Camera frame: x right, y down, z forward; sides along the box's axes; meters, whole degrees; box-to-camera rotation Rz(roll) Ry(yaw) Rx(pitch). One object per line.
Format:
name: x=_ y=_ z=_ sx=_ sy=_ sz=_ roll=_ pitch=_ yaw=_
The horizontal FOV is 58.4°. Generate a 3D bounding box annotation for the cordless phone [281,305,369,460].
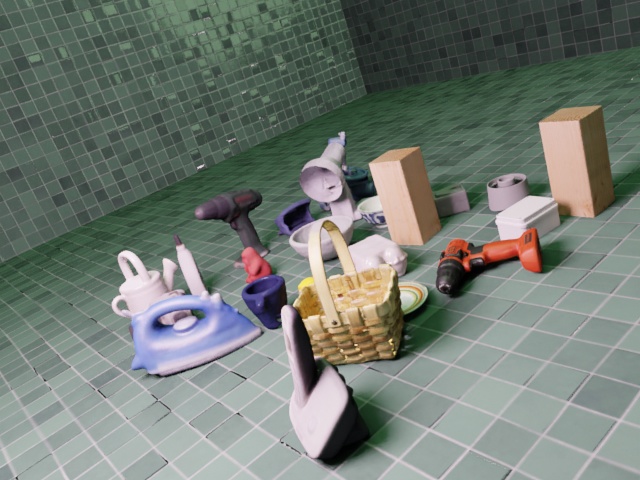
cordless phone: x=-0.013 y=0.189 z=0.784 sx=0.094 sy=0.185 sz=0.147 roll=-25 pitch=20 yaw=-14

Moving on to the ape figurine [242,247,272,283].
ape figurine: x=-0.163 y=0.060 z=1.407 sx=0.076 sy=0.092 sz=0.078 roll=-17 pitch=20 yaw=6

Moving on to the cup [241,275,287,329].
cup: x=-0.101 y=0.135 z=1.145 sx=0.091 sy=0.095 sz=0.117 roll=-17 pitch=20 yaw=6

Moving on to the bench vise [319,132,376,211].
bench vise: x=0.045 y=-0.204 z=1.725 sx=0.207 sy=0.220 sz=0.121 roll=-18 pitch=20 yaw=3

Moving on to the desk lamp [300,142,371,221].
desk lamp: x=0.045 y=-0.152 z=1.596 sx=0.117 sy=0.214 sz=0.203 roll=-8 pitch=23 yaw=28

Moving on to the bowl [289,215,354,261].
bowl: x=0.013 y=0.005 z=1.415 sx=0.167 sy=0.075 sz=0.167 roll=-17 pitch=20 yaw=7

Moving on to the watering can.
watering can: x=-0.417 y=0.108 z=1.362 sx=0.100 sy=0.194 sz=0.173 roll=-9 pitch=22 yaw=27

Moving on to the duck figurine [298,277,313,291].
duck figurine: x=-0.017 y=0.117 z=1.128 sx=0.105 sy=0.086 sz=0.077 roll=-27 pitch=21 yaw=-21

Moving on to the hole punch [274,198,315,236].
hole punch: x=-0.078 y=-0.070 z=1.675 sx=0.109 sy=0.091 sz=0.100 roll=-29 pitch=22 yaw=-26

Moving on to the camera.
camera: x=-0.350 y=0.174 z=1.266 sx=0.137 sy=0.101 sz=0.143 roll=-24 pitch=20 yaw=-13

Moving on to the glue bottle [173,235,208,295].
glue bottle: x=-0.327 y=0.064 z=1.428 sx=0.037 sy=0.173 sz=0.078 roll=-22 pitch=20 yaw=-7

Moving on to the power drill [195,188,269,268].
power drill: x=-0.222 y=-0.035 z=1.541 sx=0.075 sy=0.209 sz=0.230 roll=-5 pitch=24 yaw=34

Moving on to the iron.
iron: x=-0.259 y=0.166 z=1.139 sx=0.258 sy=0.142 sz=0.118 roll=-18 pitch=20 yaw=3

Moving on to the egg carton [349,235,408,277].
egg carton: x=0.116 y=0.043 z=1.227 sx=0.107 sy=0.069 sz=0.150 roll=-25 pitch=20 yaw=-16
